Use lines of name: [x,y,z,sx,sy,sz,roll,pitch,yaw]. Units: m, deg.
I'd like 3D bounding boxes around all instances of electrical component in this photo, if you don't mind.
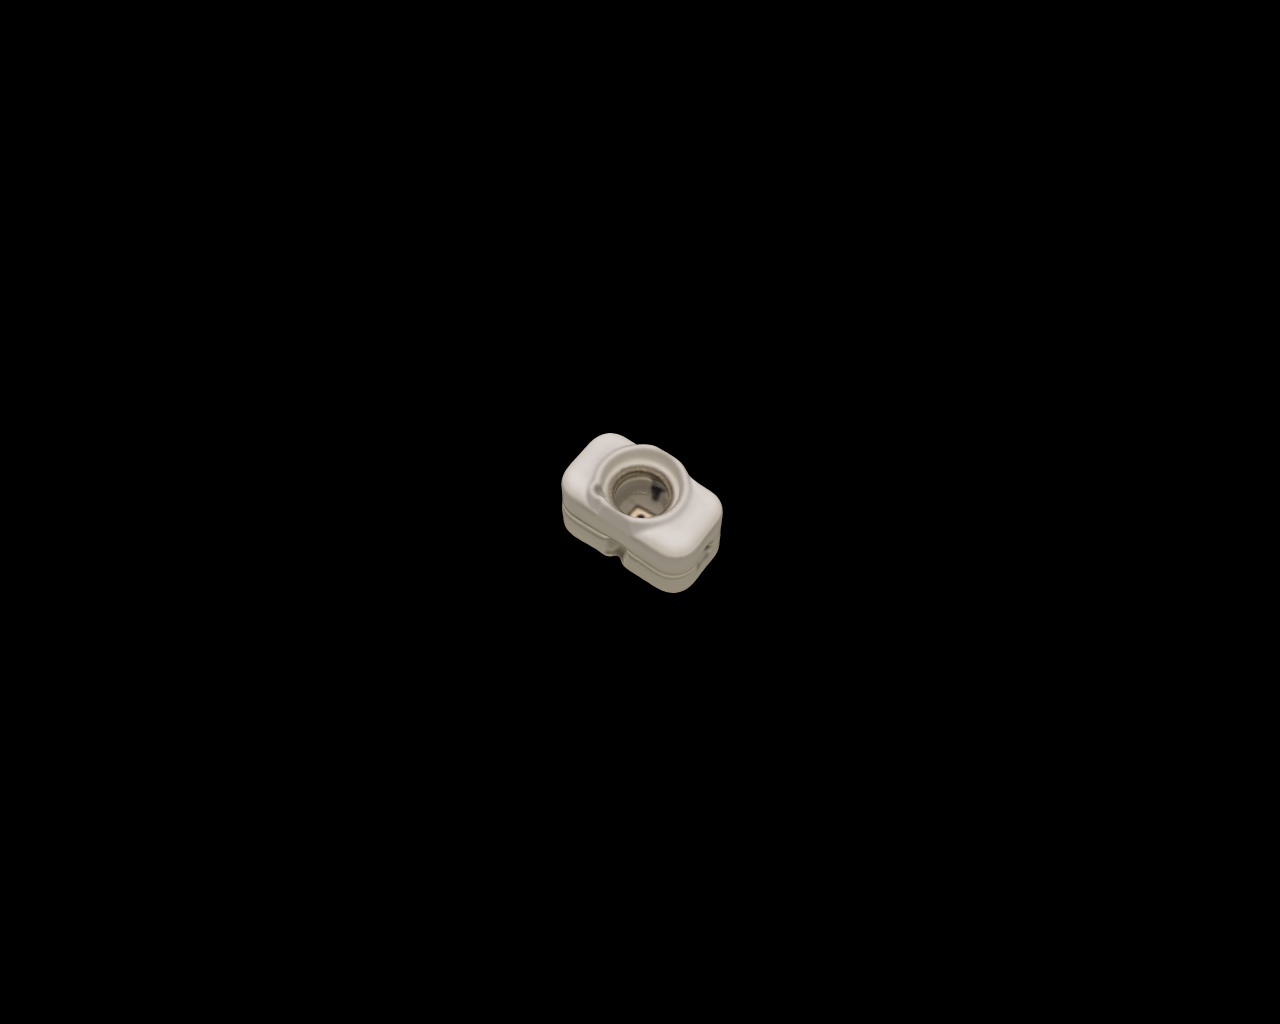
electrical component: [0.001,-0.003,0.650,0.095,0.054,0.059,32,-26,18]
